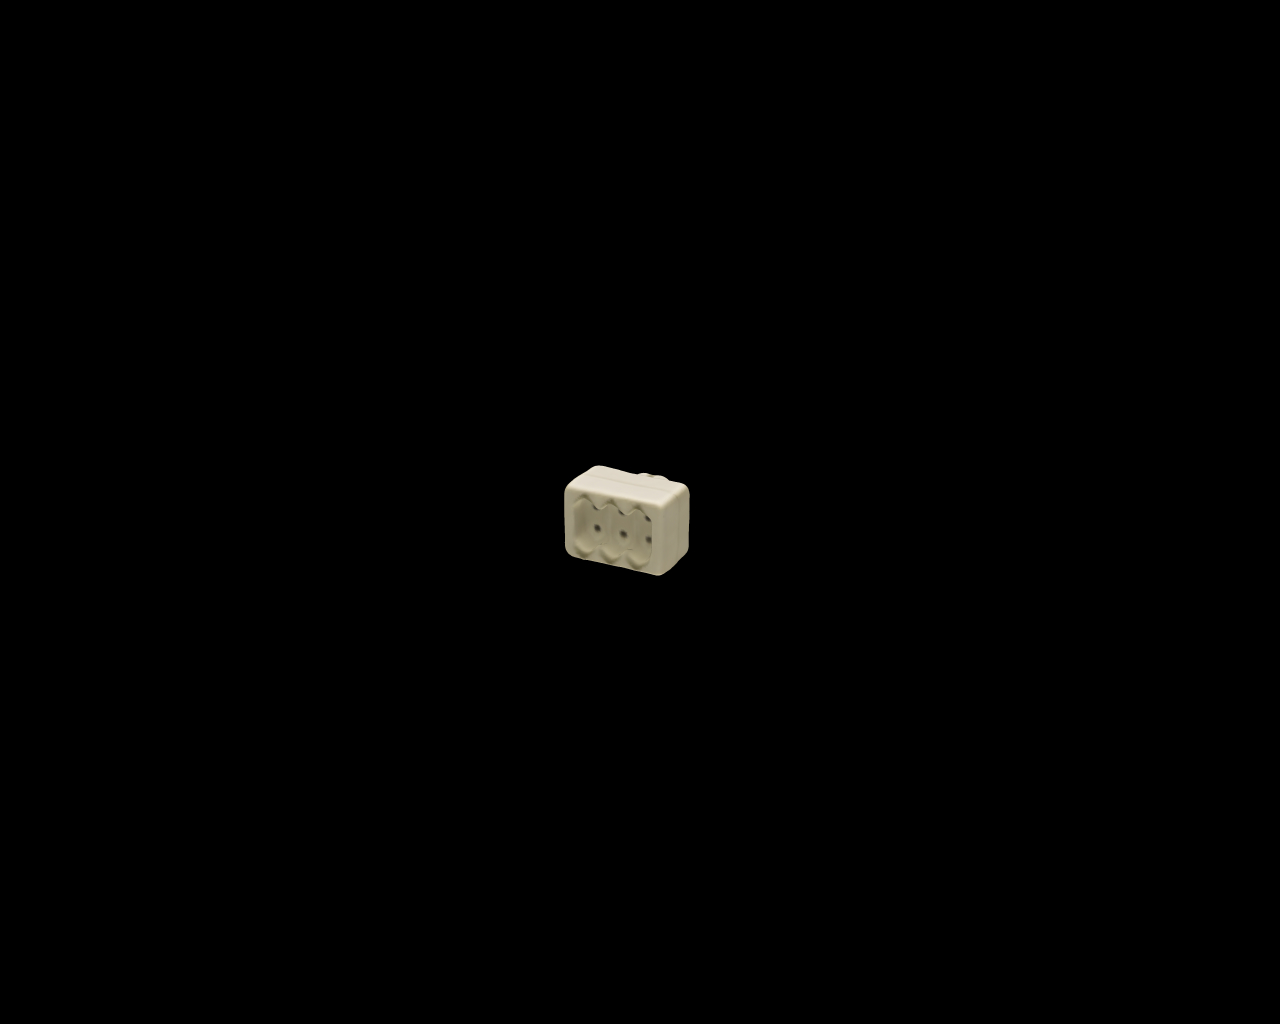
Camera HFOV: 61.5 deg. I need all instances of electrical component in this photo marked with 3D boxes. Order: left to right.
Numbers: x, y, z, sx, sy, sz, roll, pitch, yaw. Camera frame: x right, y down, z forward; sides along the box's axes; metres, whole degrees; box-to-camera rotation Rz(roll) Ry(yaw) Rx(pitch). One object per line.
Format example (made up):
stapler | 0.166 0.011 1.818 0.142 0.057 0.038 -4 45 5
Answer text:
electrical component | 0.001 -0.003 0.650 0.066 0.047 0.077 12 28 25
